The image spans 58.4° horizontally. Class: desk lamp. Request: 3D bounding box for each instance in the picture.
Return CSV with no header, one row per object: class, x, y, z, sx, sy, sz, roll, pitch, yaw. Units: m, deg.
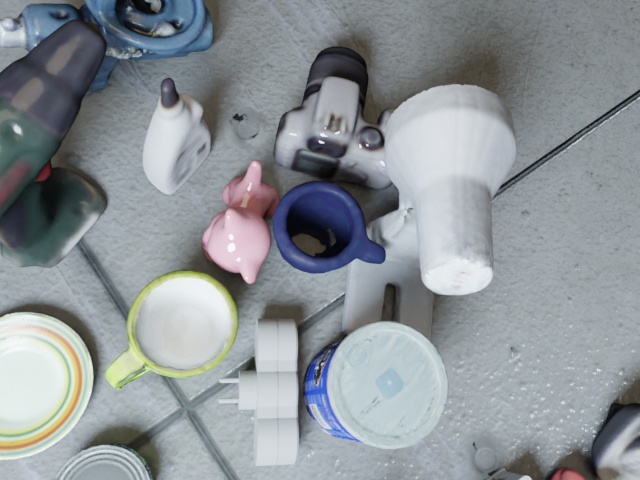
desk lamp,0.104,-0.012,0.550,0.118,0.213,0.203,10,72,-8

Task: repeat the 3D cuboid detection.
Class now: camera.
camera,0.031,-0.142,0.633,0.143,0.100,0.137,13,72,-7

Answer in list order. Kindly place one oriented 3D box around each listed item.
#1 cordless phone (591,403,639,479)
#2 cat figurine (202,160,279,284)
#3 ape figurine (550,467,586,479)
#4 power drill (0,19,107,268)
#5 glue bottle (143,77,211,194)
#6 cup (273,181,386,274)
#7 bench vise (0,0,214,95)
cordless phone,0.375,0.217,0.552,0.147,0.185,0.094,21,71,-4
cat figurine,-0.076,-0.017,0.566,0.067,0.117,0.128,14,72,-6
ape figurine,0.267,0.266,0.565,0.076,0.092,0.078,-18,78,-15
power drill,-0.253,-0.056,0.494,0.075,0.208,0.230,34,70,0
glue bottle,-0.139,-0.106,0.550,0.037,0.173,0.078,38,71,2
cup,0.005,0.002,0.589,0.118,0.095,0.092,24,71,-3
bench vise,-0.199,-0.226,0.549,0.208,0.219,0.121,-38,84,-19
